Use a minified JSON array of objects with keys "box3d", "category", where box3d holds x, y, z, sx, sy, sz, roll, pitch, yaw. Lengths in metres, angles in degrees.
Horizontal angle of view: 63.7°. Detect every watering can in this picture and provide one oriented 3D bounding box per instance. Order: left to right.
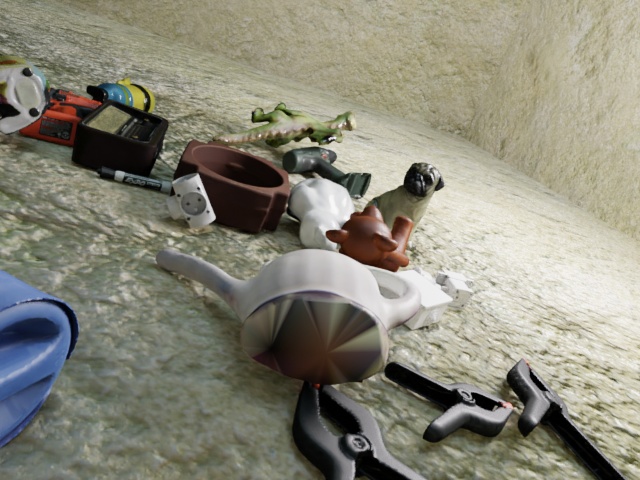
[{"box3d":[-0.047,0.071,0.612,0.348,0.102,0.227,4,18,-1],"category":"watering can"}]

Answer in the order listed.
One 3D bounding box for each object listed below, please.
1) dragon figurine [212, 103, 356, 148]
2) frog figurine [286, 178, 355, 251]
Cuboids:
[{"box3d":[-0.053,-0.286,1.348,0.244,0.120,0.416,14,30,37],"category":"dragon figurine"},{"box3d":[0.003,-0.047,0.938,0.137,0.122,0.161,41,8,-10],"category":"frog figurine"}]
